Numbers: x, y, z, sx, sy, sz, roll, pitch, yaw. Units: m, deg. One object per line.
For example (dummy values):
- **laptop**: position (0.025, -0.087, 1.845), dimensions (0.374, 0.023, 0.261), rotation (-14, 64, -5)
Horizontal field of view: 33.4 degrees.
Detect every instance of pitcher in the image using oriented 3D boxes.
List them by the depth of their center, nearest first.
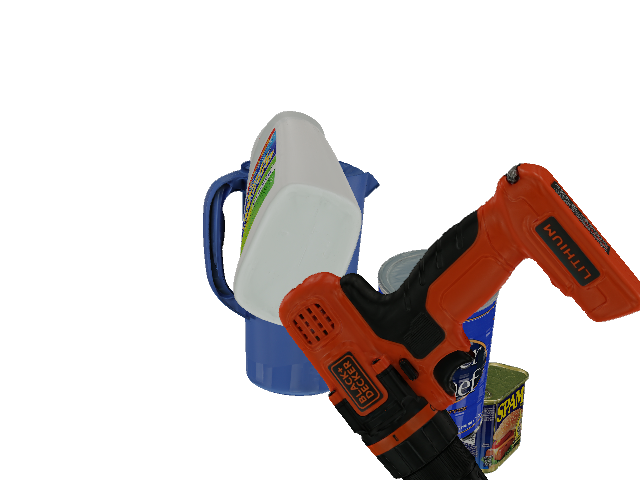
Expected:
- **pitcher**: position (-0.032, 0.035, 1.126), dimensions (0.149, 0.243, 0.144), rotation (8, 13, 21)

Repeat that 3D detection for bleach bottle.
- **bleach bottle**: position (-0.025, -0.033, 0.798), dimensions (0.068, 0.103, 0.251), rotation (20, 17, -13)

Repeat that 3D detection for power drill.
- **power drill**: position (0.092, 0.060, 0.624), dimensions (0.188, 0.184, 0.057), rotation (-39, -1, 17)

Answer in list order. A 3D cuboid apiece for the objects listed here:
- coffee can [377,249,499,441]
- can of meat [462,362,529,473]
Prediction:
- **coffee can**: position (0.097, 0.093, 0.930), dimensions (0.103, 0.140, 0.103), rotation (1, 28, -1)
- **can of meat**: position (0.175, 0.185, 1.118), dimensions (0.058, 0.084, 0.101), rotation (11, 18, 31)
